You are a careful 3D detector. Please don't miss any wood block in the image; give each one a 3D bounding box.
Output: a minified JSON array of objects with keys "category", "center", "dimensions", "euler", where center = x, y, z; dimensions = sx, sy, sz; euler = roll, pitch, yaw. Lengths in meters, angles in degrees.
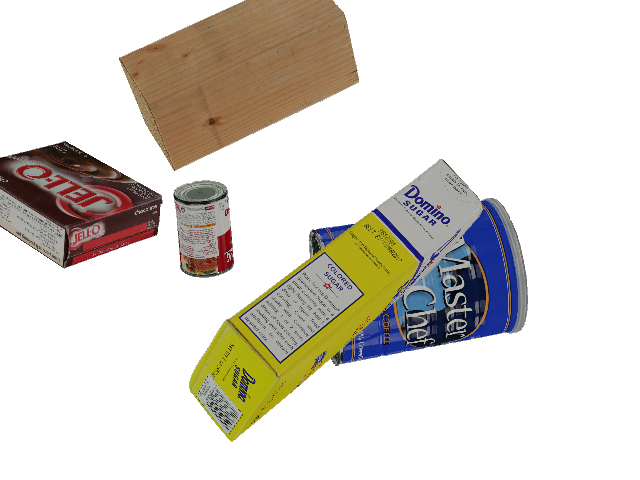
[{"category":"wood block","center":[-0.077,-0.166,1.047],"dimensions":[0.206,0.091,0.090],"euler":[-27,48,-10]}]

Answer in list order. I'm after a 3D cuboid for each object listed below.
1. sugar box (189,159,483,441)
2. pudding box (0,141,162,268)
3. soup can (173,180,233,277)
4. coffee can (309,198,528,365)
[{"category":"sugar box","center":[0.011,0.031,0.594],"dimensions":[0.176,0.048,0.093],"euler":[-34,-12,-33]},{"category":"pudding box","center":[-0.186,-0.029,0.777],"dimensions":[0.114,0.039,0.089],"euler":[26,30,30]},{"category":"soup can","center":[-0.144,-0.015,1.316],"dimensions":[0.068,0.102,0.068],"euler":[-2,26,1]},{"category":"coffee can","center":[0.070,0.030,0.794],"dimensions":[0.140,0.103,0.103],"euler":[-10,1,-6]}]
